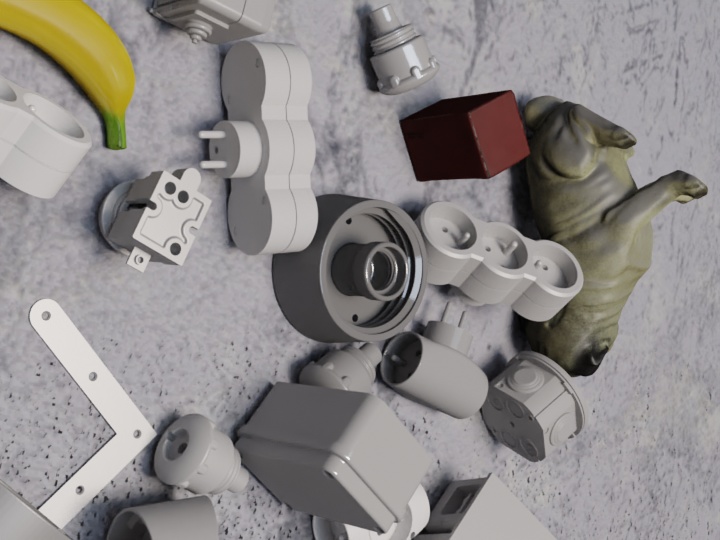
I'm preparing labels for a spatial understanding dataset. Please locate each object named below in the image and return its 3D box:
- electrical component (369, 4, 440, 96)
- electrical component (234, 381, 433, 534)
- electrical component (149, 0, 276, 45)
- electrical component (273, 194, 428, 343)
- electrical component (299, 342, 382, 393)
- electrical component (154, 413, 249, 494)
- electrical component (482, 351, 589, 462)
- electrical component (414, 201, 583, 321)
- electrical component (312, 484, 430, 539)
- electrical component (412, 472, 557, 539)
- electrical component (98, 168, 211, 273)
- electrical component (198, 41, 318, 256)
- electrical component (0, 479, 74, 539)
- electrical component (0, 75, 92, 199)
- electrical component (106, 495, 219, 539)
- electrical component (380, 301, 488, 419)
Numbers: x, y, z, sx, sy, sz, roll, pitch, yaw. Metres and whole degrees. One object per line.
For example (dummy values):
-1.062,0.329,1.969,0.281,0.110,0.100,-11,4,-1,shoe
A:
0.027,-0.161,0.781,0.048,0.048,0.062,-34,106,-34,electrical component
-0.020,0.123,0.710,0.078,0.113,0.057,52,58,-29,electrical component
-0.085,-0.184,0.675,0.061,0.062,0.096,19,80,-39,electrical component
0.000,0.000,0.755,0.108,0.060,0.108,-2,93,-40,electrical component
-0.009,0.075,0.762,0.062,0.048,0.048,-39,116,-40,electrical component
-0.098,0.124,0.691,0.062,0.048,0.048,41,67,-41,electrical component
0.139,0.110,0.864,0.051,0.080,0.080,-35,114,-27,electrical component
0.093,0.003,0.828,0.138,0.073,0.052,20,50,-14,electrical component
0.011,0.197,0.784,0.077,0.044,0.079,-13,101,-38,electrical component
0.120,0.262,0.837,0.186,0.060,0.105,47,59,-12,electrical component
-0.127,-0.031,0.651,0.048,0.055,0.066,34,71,-36,electrical component
-0.073,-0.078,0.696,0.074,0.052,0.138,-6,96,-40,electrical component
-0.206,0.138,0.564,0.060,0.108,0.108,-51,121,-19,electrical component
-0.221,-0.073,0.574,0.138,0.052,0.073,29,107,-40,electrical component
-0.115,0.187,0.647,0.064,0.099,0.099,5,89,-34,electrical component
0.062,0.064,0.820,0.077,0.044,0.079,30,73,-37,electrical component
